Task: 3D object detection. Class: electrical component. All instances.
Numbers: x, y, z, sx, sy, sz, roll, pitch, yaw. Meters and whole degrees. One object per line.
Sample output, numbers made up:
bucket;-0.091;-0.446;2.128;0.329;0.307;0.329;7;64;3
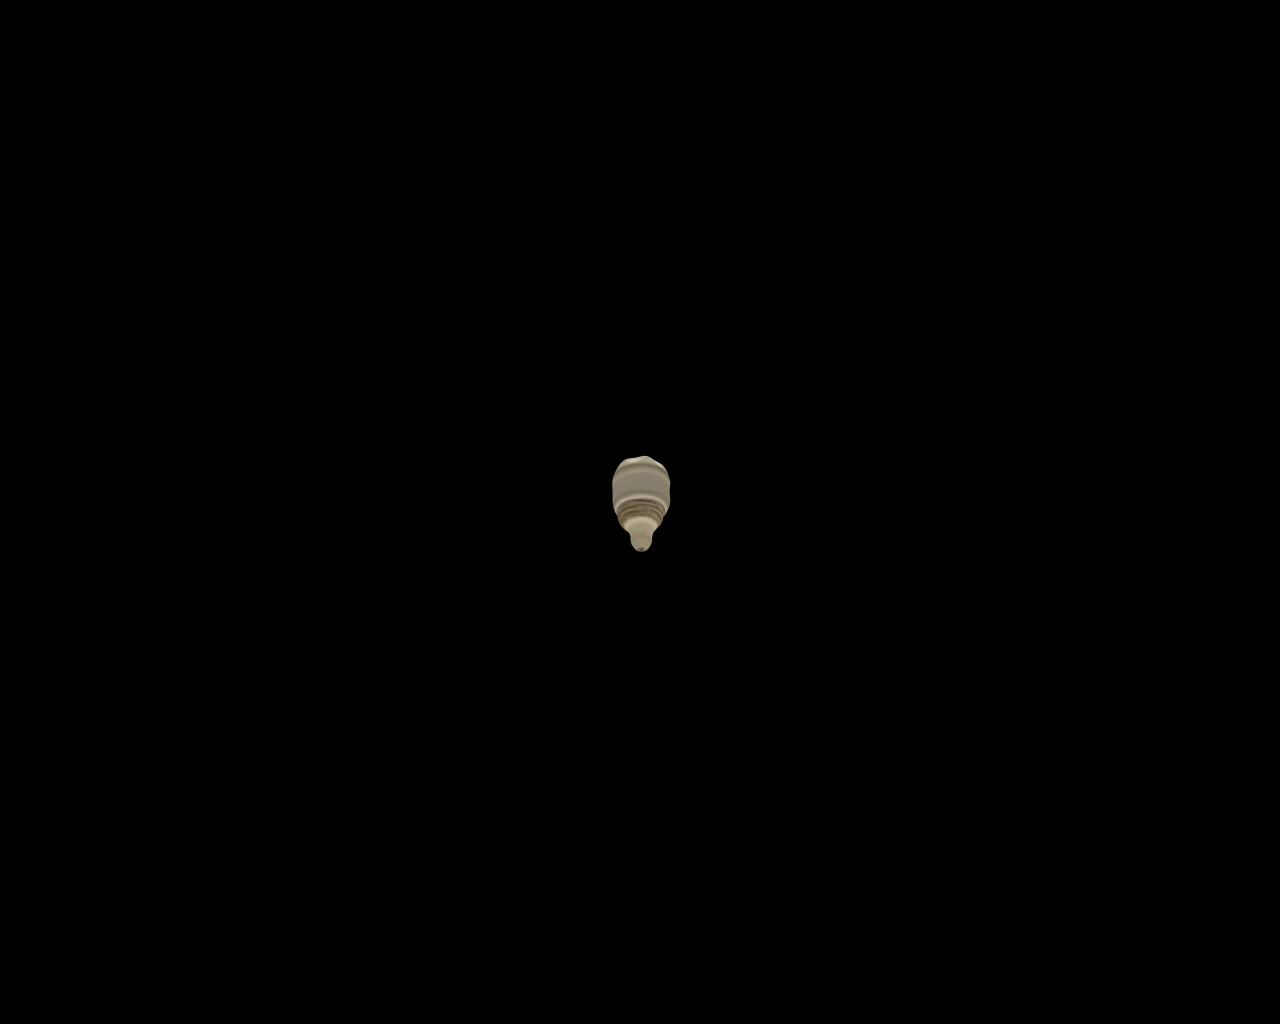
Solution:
electrical component;0.001;-0.003;0.650;0.035;0.061;0.035;0;-34;0
